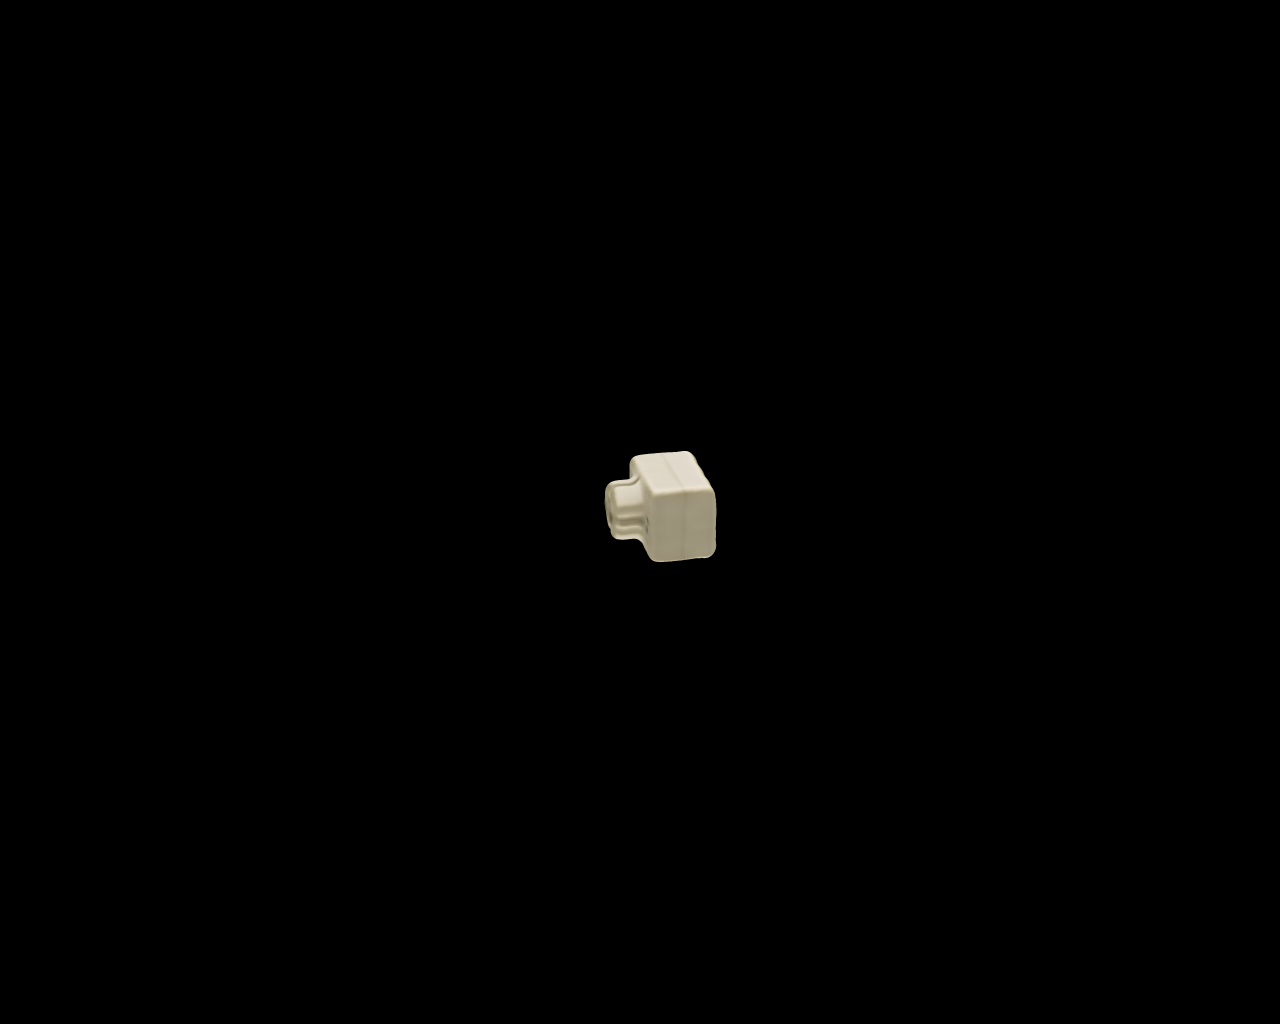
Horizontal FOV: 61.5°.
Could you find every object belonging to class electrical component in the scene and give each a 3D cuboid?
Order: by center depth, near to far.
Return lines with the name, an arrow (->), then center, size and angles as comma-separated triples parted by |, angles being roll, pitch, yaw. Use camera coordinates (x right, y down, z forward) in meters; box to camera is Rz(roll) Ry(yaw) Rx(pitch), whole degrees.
electrical component -> 0.001, -0.003, 0.650 | 0.077, 0.047, 0.066 | -5, 25, -10
